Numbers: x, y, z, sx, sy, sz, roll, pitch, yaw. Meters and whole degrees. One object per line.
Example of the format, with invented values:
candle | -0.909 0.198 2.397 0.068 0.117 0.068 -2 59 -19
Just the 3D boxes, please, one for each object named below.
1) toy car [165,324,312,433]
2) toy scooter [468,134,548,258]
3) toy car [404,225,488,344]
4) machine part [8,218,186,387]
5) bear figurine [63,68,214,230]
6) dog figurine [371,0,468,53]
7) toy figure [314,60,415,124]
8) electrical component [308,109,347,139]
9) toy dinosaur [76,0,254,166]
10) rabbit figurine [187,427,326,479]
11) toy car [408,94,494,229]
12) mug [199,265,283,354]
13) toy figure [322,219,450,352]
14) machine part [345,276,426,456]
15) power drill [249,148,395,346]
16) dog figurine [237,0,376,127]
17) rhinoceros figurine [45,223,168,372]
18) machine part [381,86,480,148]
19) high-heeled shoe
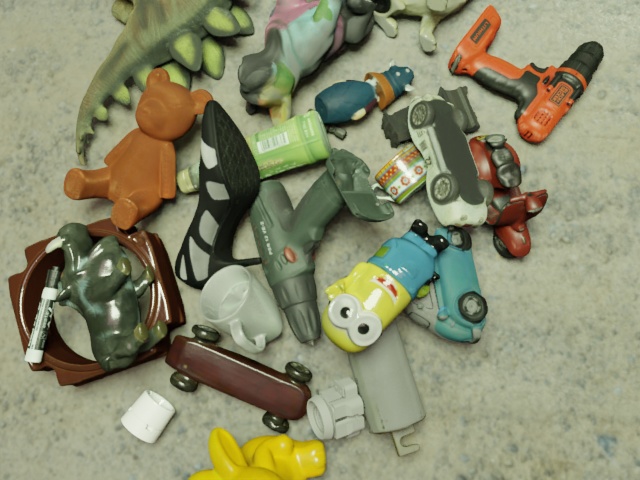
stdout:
toy car | -0.108 0.184 0.727 0.202 0.053 0.089 22 92 1
toy scooter | 0.249 -0.069 0.719 0.075 0.135 0.184 -17 79 -1
toy car | 0.156 0.062 0.712 0.103 0.109 0.161 -10 78 2
machine part | -0.302 0.083 0.734 0.201 0.087 0.201 -19 82 -2
bear figurine | -0.235 -0.128 0.721 0.120 0.132 0.195 32 109 8
dog figurine | 0.169 -0.402 0.810 0.172 0.121 0.190 37 69 4
toy figure | 0.067 -0.215 0.784 0.154 0.058 0.064 -23 101 -17
electrical component | -0.012 -0.163 0.800 0.094 0.021 0.063 31 82 7
toy dinosaur | -0.226 -0.320 0.795 0.198 0.105 0.471 45 91 4
rabbit figurine | -0.071 0.289 0.647 0.162 0.173 0.122 28 86 2
toy car | 0.169 -0.109 0.712 0.073 0.056 0.202 3 62 -28
mug | -0.091 0.100 0.704 0.081 0.107 0.110 -36 46 8
toy figure | 0.079 0.060 0.652 0.082 0.089 0.180 34 72 29
machine part | 0.078 0.161 0.713 0.079 0.079 0.243 -15 81 -1
power drill | -0.001 -0.002 0.704 0.086 0.207 0.232 -7 64 -42
dog figurine | -0.027 -0.266 0.781 0.109 0.191 0.219 37 113 26
rhinoceros figurine | -0.265 0.065 0.661 0.112 0.073 0.190 -25 82 8
machine part | 0.161 -0.177 0.790 0.139 0.039 0.084 -14 85 -2
high-heeled shoe | -0.157 -0.052 0.721 0.145 0.086 0.248 -5 103 26
